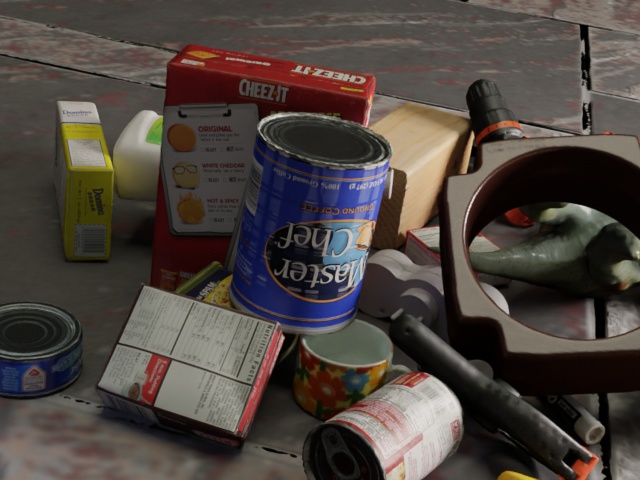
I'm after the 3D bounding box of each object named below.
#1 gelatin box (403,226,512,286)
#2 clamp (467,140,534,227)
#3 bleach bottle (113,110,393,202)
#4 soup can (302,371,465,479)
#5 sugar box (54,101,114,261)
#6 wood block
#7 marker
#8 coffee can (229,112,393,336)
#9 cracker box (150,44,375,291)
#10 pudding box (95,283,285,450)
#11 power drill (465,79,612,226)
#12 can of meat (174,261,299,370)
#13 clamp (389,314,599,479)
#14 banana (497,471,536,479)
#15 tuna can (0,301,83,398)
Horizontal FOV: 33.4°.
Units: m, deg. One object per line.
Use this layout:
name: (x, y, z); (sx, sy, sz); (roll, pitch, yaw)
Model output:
gelatin box: (0.135, 0.017, 1.048); (0.073, 0.030, 0.089); (-9, 31, -29)
clamp: (0.205, -0.079, 1.259); (0.210, 0.036, 0.164); (24, 31, 25)
bleach bottle: (-0.057, -0.067, 0.990); (0.251, 0.068, 0.102); (6, 29, 8)
soup can: (0.046, 0.138, 0.729); (0.069, 0.068, 0.102); (26, 30, 31)
sugar box: (-0.227, -0.060, 1.019); (0.048, 0.093, 0.176); (1, 27, -16)
wood block: (0.086, -0.072, 1.144); (0.090, 0.091, 0.205); (18, 27, 21)
marker: (0.186, 0.121, 0.862); (0.020, 0.020, 0.121); (-4, 29, -24)
coffee can: (-0.009, -0.013, 0.810); (0.102, 0.140, 0.103); (9, 25, -5)
cracker box: (-0.050, -0.044, 0.901); (0.164, 0.214, 0.072); (11, 27, 4)
pudding box: (-0.092, 0.089, 0.768); (0.113, 0.039, 0.090); (16, 65, 11)
power drill: (0.254, -0.092, 1.183); (0.187, 0.057, 0.184); (4, 57, -30)
can of meat: (-0.070, 0.068, 0.848); (0.084, 0.057, 0.102); (20, 28, 18)
clamp: (0.126, 0.121, 0.792); (0.171, 0.039, 0.120); (40, 1, 17)
banana: (0.210, 0.199, 0.696); (0.198, 0.037, 0.069); (14, 13, 9)
tuna can: (-0.221, 0.080, 0.800); (0.086, 0.034, 0.086); (7, 26, -3)
